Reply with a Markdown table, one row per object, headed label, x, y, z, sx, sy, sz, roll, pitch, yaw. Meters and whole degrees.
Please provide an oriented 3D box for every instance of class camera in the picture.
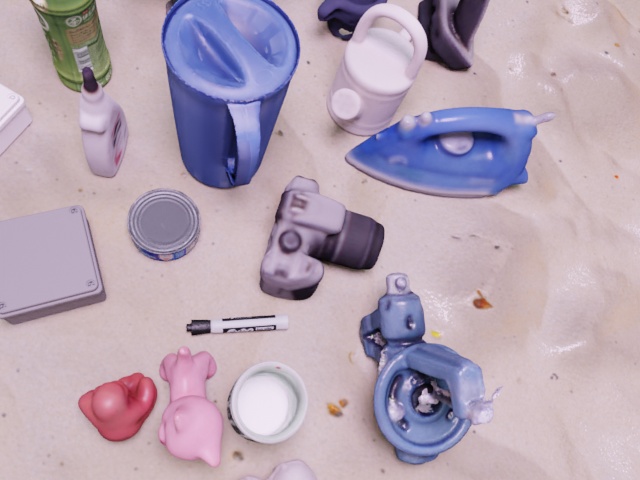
| label | x | y | z | sx | sy | sz | roll | pitch | yaw |
| --- | --- | --- | --- | --- | --- | --- | --- | --- | --- |
| camera | 0.006 | 0.003 | 0.702 | 0.137 | 0.100 | 0.143 | 16 | 68 | -6 |

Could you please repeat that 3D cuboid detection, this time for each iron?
| label | x | y | z | sx | sy | sz | roll | pitch | yaw |
| --- | --- | --- | --- | --- | --- | --- | --- | --- | --- |
| iron | 0.174 | -0.136 | 0.765 | 0.258 | 0.141 | 0.118 | -1 | 71 | -13 |

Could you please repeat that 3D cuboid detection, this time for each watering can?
| label | x | y | z | sx | sy | sz | roll | pitch | yaw |
| --- | --- | --- | --- | --- | --- | --- | --- | --- | --- |
| watering can | 0.075 | -0.219 | 0.744 | 0.101 | 0.194 | 0.173 | 16 | 68 | -6 |

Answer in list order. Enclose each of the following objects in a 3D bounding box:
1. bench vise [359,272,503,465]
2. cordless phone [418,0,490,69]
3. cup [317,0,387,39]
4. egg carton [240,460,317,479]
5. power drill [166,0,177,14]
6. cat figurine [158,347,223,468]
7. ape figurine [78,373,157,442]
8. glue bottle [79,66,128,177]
| label | x | y | z | sx | sy | sz | roll | pitch | yaw |
| --- | --- | --- | --- | --- | --- | --- | --- | --- | --- |
| bench vise | 0.102 | 0.135 | 0.612 | 0.122 | 0.219 | 0.207 | -25 | 78 | -19 |
| cordless phone | 0.212 | -0.354 | 0.827 | 0.094 | 0.185 | 0.147 | 5 | 70 | -10 |
| cup | 0.035 | -0.331 | 0.828 | 0.118 | 0.095 | 0.091 | -41 | 83 | -22 |
| egg carton | -0.037 | 0.316 | 0.599 | 0.107 | 0.069 | 0.150 | -15 | 75 | -17 |
| power drill | -0.137 | -0.361 | 0.739 | 0.230 | 0.208 | 0.075 | -3 | 71 | -13 |
| cat figurine | -0.137 | 0.174 | 0.601 | 0.067 | 0.117 | 0.128 | -5 | 72 | -14 |
| ape figurine | -0.213 | 0.171 | 0.598 | 0.078 | 0.092 | 0.076 | 9 | 69 | -9 |
| glue bottle | -0.252 | -0.141 | 0.655 | 0.037 | 0.173 | 0.078 | 8 | 69 | -9 |
